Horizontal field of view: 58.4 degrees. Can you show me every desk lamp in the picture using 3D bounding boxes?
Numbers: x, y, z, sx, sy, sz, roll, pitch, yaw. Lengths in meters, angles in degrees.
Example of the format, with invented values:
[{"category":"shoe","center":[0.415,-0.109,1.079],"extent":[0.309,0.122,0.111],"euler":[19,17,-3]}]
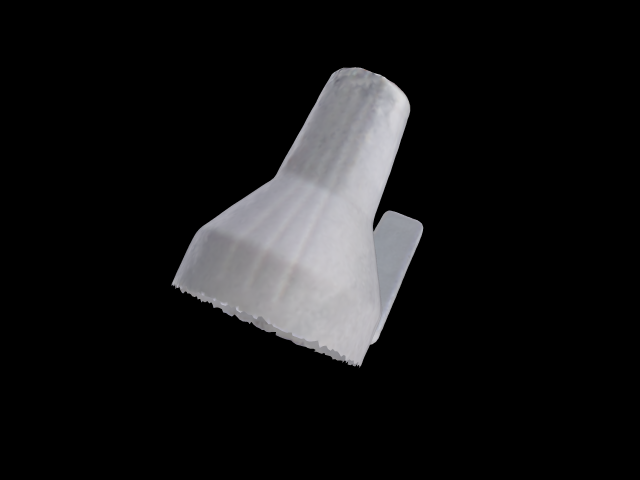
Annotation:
[{"category":"desk lamp","center":[0.004,0.001,0.400],"extent":[0.117,0.214,0.203],"euler":[21,62,12]}]
